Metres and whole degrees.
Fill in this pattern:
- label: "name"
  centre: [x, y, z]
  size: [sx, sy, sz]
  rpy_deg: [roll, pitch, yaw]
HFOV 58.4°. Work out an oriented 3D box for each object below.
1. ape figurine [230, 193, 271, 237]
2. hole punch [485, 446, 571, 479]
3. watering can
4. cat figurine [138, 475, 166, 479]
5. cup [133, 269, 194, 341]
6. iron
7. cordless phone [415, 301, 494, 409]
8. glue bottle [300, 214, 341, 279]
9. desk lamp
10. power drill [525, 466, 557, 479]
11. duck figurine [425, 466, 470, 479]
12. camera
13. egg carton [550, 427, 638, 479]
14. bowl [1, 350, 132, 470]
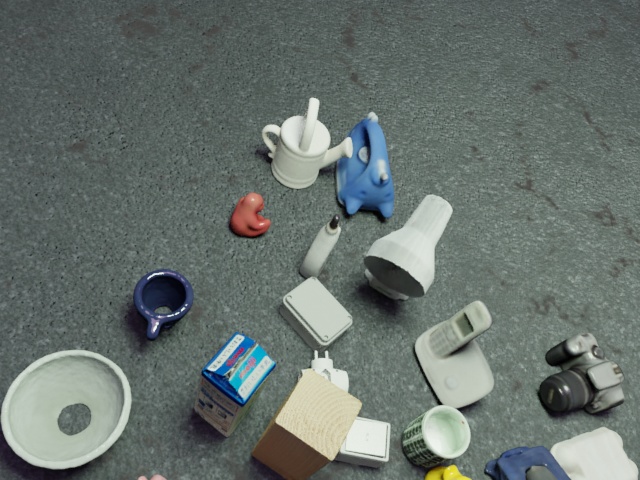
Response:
- label: "ape figurine"
  centre: [-0.128, -0.053, 1.069]
  size: [0.076, 0.092, 0.077]
  rpy_deg: [-16, 65, -24]
- label: "hole punch"
  centre: [0.346, 0.391, 0.940]
  size: [0.109, 0.091, 0.101]
  rpy_deg: [-7, 62, -21]
- label: "watering can"
  centre: [-0.023, -0.196, 1.127]
  size: [0.173, 0.194, 0.101]
  rpy_deg: [-4, 60, -19]
- label: "cat figurine"
  centre: [-0.214, 0.374, 0.764]
  size: [0.067, 0.117, 0.127]
  rpy_deg: [-22, 68, -27]
- label: "cup"
  centre: [-0.255, 0.118, 0.923]
  size: [0.092, 0.095, 0.118]
  rpy_deg: [13, 57, -9]
- label: "iron"
  centre: [0.102, -0.178, 1.186]
  size: [0.119, 0.141, 0.258]
  rpy_deg: [4, 58, -14]
- label: "cordless phone"
  centre: [0.250, 0.194, 0.976]
  size: [0.094, 0.185, 0.147]
  rpy_deg: [-16, 65, -25]
- label: "glue bottle"
  centre: [0.009, 0.004, 1.027]
  size: [0.037, 0.173, 0.078]
  rpy_deg: [31, 56, 4]
- label: "desk lamp"
  centre: [0.155, 0.024, 1.034]
  size: [0.118, 0.213, 0.203]
  rpy_deg: [33, 56, 5]
- label: "power drill"
  centre: [0.330, 0.450, 0.828]
  size: [0.076, 0.208, 0.229]
  rpy_deg: [-24, 69, -28]
- label: "duck figurine"
  centre: [0.216, 0.403, 0.897]
  size: [0.078, 0.086, 0.104]
  rpy_deg: [-15, 65, -24]
- label: "camera"
  centre: [0.475, 0.253, 1.059]
  size: [0.137, 0.100, 0.143]
  rpy_deg: [-10, 63, -22]
- label: "egg carton"
  centre: [0.471, 0.392, 0.991]
  size: [0.151, 0.069, 0.107]
  rpy_deg: [-10, 63, -22]
- label: "bowl"
  centre: [-0.358, 0.248, 0.823]
  size: [0.168, 0.074, 0.167]
  rpy_deg: [8, 57, -12]
